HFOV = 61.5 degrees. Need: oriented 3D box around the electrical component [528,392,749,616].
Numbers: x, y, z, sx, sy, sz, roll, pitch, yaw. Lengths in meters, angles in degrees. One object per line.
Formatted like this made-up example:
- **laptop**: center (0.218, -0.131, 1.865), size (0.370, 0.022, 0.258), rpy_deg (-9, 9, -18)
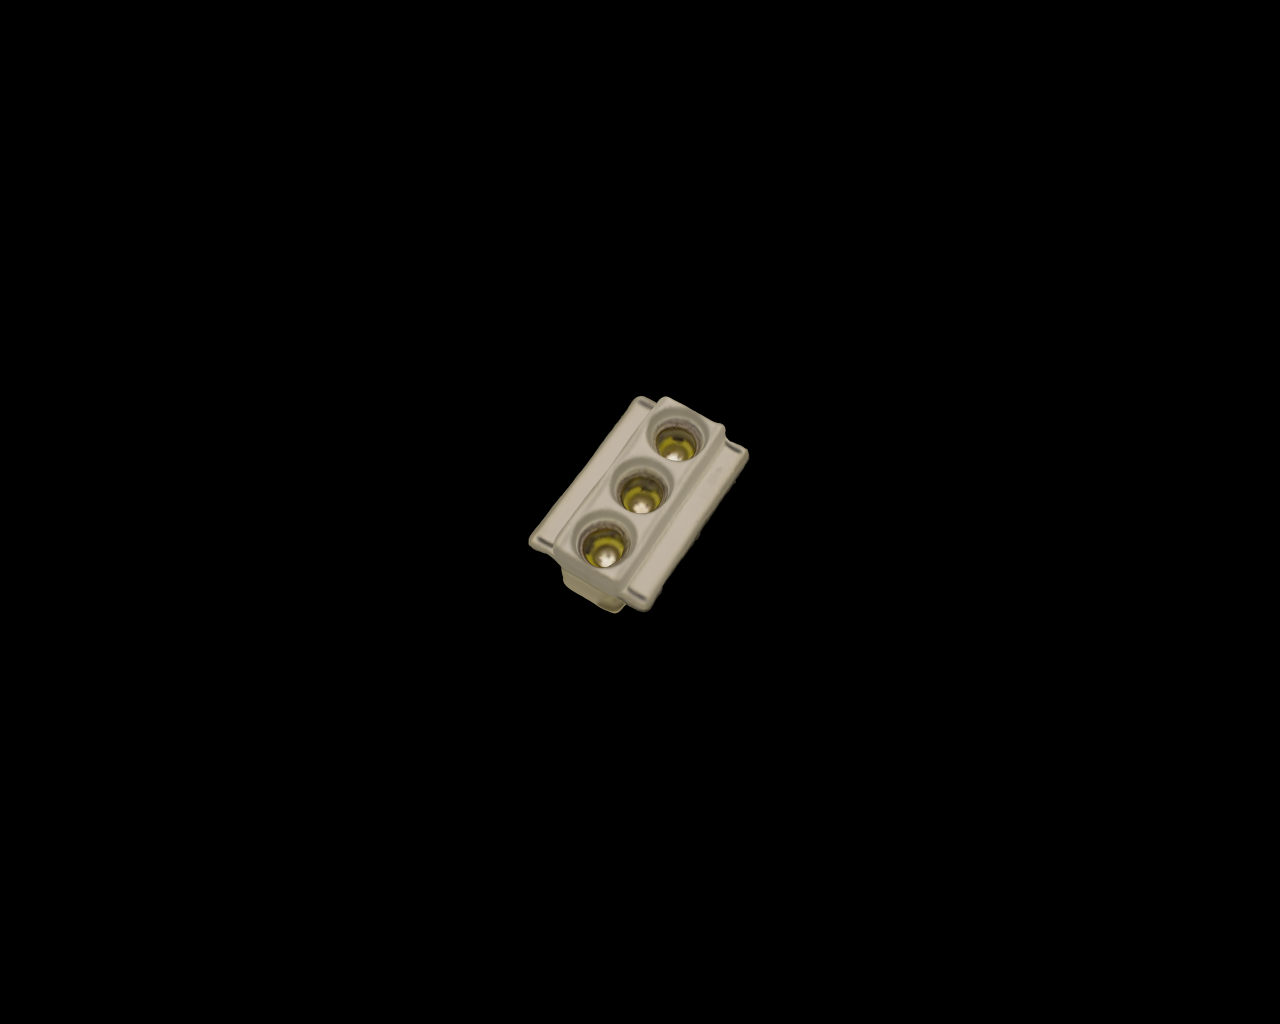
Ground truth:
- **electrical component**: center (0.001, -0.003, 0.650), size (0.079, 0.121, 0.063), rpy_deg (29, -24, 14)
